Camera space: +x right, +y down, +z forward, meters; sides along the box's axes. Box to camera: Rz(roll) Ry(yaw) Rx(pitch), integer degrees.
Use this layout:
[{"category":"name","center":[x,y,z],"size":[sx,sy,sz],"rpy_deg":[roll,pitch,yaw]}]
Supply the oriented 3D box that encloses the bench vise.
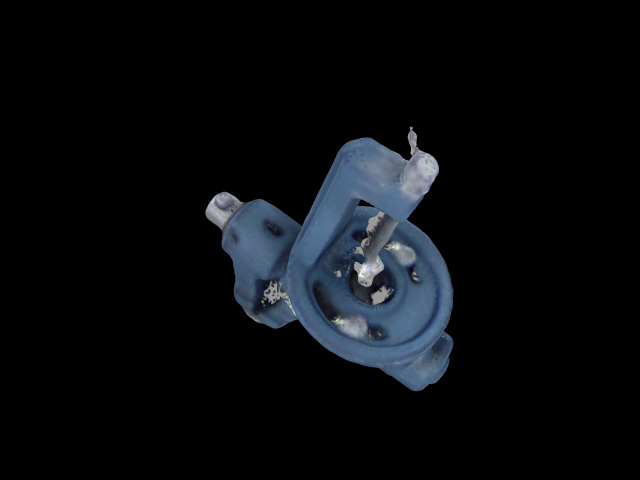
[{"category":"bench vise","center":[0.000,0.011,0.393],"size":[0.207,0.220,0.121],"rpy_deg":[12,53,9]}]
